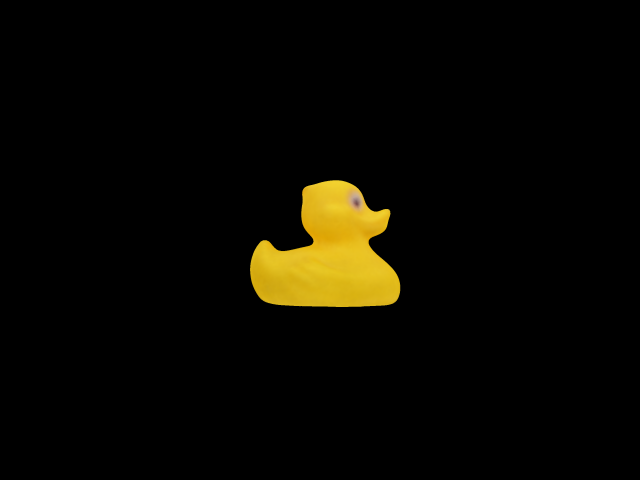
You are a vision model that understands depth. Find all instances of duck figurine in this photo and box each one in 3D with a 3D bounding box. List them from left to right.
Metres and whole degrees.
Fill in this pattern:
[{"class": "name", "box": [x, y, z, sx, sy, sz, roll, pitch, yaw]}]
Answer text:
[{"class": "duck figurine", "box": [0.004, 0.001, 0.400, 0.104, 0.086, 0.077, 0, 0, 0]}]
